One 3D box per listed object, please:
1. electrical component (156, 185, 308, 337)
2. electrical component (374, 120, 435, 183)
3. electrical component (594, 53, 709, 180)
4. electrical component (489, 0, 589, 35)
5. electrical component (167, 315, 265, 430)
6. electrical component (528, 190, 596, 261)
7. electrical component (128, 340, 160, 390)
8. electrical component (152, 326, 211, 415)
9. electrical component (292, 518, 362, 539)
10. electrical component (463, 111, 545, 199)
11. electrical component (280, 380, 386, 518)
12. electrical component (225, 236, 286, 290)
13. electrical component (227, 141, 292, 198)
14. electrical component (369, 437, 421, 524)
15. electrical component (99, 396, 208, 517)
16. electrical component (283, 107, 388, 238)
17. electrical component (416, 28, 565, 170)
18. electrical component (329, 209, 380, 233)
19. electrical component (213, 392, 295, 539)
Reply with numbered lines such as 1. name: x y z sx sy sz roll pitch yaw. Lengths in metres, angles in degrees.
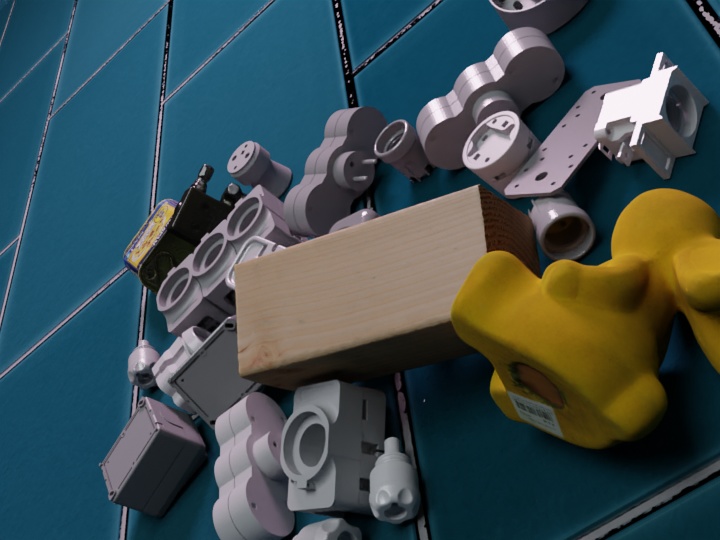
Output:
1. electrical component: -0.126 -0.001 1.056 0.150 0.062 0.089 -44 33 13
2. electrical component: 0.042 -0.105 0.959 0.040 0.046 0.040 -33 37 29
3. electrical component: 0.203 -0.106 0.759 0.064 0.042 0.081 -9 52 50
4. electrical component: 0.164 -0.255 0.958 0.099 0.064 0.099 -19 56 32
5. electrical component: -0.108 0.082 0.936 0.096 0.061 0.061 -45 -4 8
6. electrical component: 0.142 -0.033 0.768 0.040 0.040 0.046 -42 27 16
7. electrical component: -0.223 0.094 1.111 0.035 0.035 0.061 -43 31 14
8. electrical component: -0.154 0.090 1.006 0.057 0.058 0.078 -52 32 7
9. electrical component: -0.030 0.199 0.753 0.062 0.043 0.043 -25 41 38
10. electrical component: 0.117 -0.089 0.846 0.055 0.047 0.055 -33 37 29
11. electrical component: -0.020 0.129 0.775 0.050 0.056 0.089 -17 63 43
12. electrical component: -0.068 0.013 0.963 0.095 0.059 0.053 22 80 50
13. electrical component: -0.106 -0.104 1.139 0.045 0.055 0.045 -31 39 29
14. electrical component: 0.024 0.143 0.748 0.035 0.035 0.061 -35 34 26
15. electrical component: -0.187 0.175 0.968 0.096 0.061 0.061 -57 31 8
16. electrical component: -0.011 -0.092 1.008 0.074 0.052 0.138 4 61 53
17. electrical component: 0.111 -0.134 0.894 0.138 0.052 0.073 -40 34 19
18. electrical component: 0.000 0.000 0.896 0.054 0.059 0.095 -24 41 37
19. electrical component: -0.072 0.150 0.846 0.074 0.052 0.138 -37 34 23
